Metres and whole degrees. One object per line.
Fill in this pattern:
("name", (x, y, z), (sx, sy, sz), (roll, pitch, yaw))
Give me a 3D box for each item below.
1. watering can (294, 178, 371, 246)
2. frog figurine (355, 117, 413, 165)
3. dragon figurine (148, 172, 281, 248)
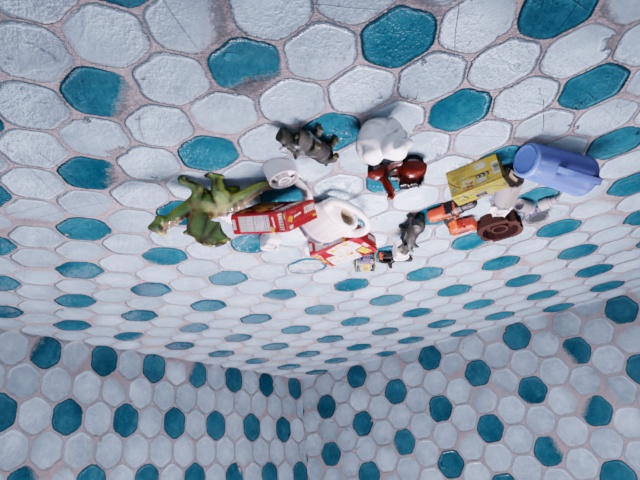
("watering can", (0.005, -0.087, 1.720), (0.345, 0.106, 0.221), (28, 140, -27))
("frog figurine", (0.164, -0.253, 1.341), (0.137, 0.161, 0.121), (-45, 110, 4))
("dragon figurine", (-0.301, -0.077, 1.513), (0.410, 0.248, 0.119), (-4, 147, -1))
